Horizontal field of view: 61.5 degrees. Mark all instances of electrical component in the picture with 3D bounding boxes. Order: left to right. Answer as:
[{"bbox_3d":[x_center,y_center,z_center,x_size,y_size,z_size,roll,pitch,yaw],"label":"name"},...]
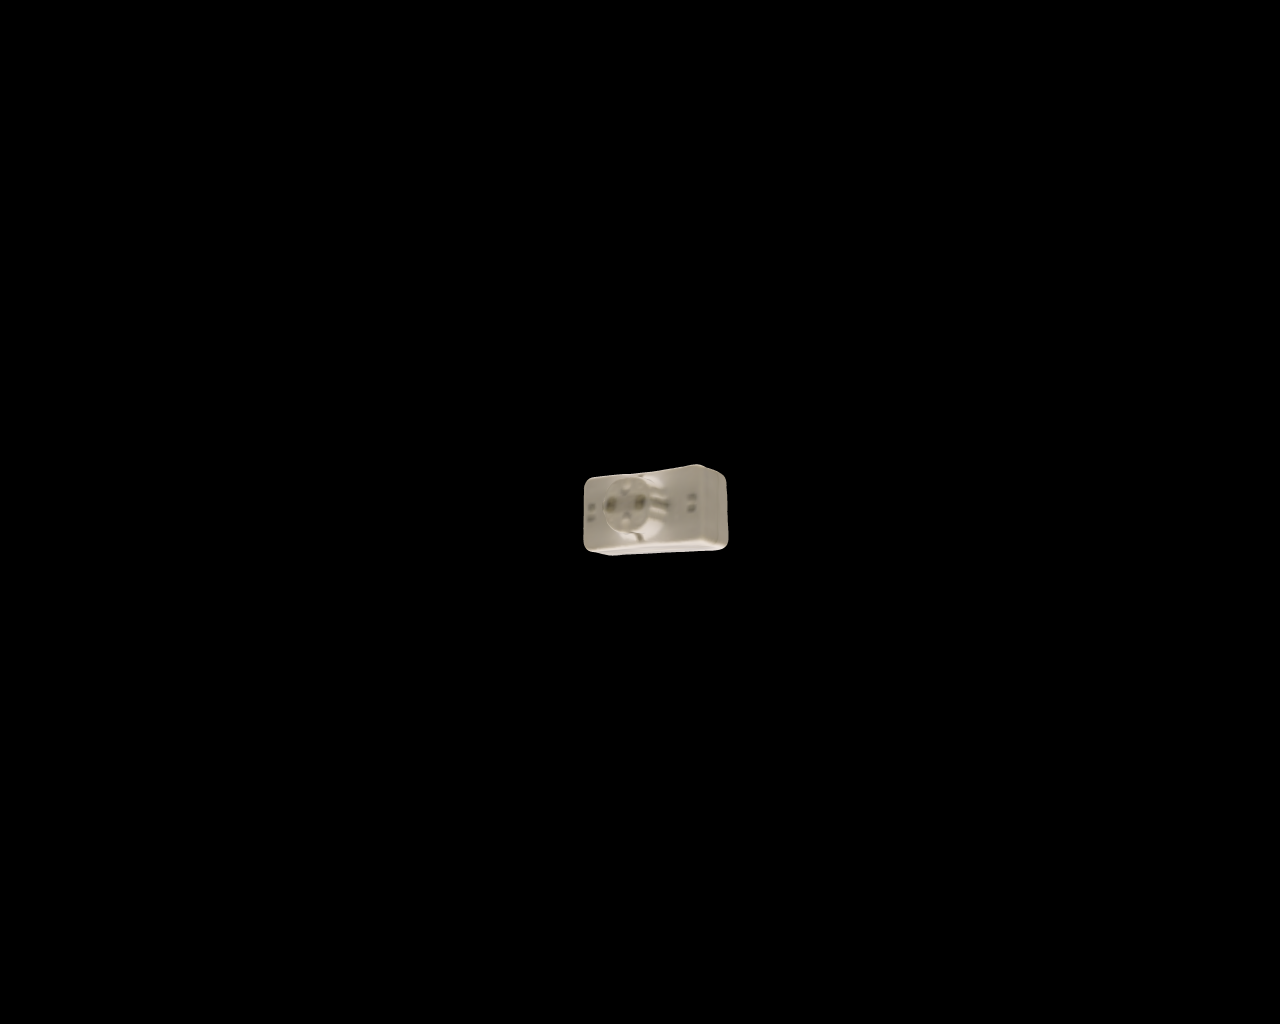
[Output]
[{"bbox_3d":[0.001,-0.003,0.650,0.083,0.047,0.076,-5,-11,28],"label":"electrical component"}]
